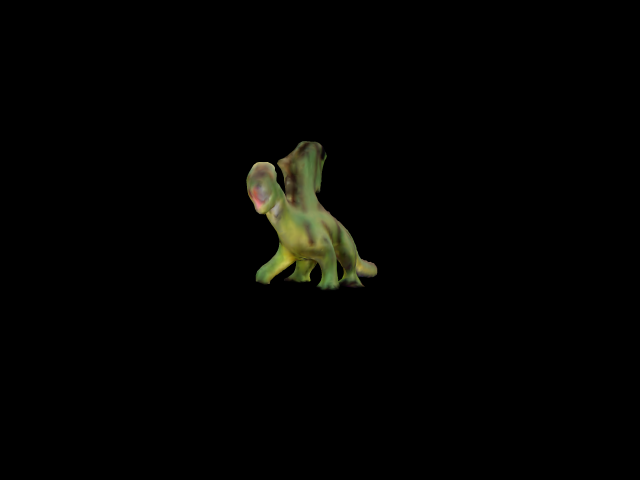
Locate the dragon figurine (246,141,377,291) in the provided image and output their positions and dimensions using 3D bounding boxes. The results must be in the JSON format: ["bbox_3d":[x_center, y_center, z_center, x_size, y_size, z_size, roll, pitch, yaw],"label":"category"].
[{"bbox_3d":[0.003,-0.043,0.850,0.122,0.243,0.410,-1,-1,28],"label":"dragon figurine"}]
